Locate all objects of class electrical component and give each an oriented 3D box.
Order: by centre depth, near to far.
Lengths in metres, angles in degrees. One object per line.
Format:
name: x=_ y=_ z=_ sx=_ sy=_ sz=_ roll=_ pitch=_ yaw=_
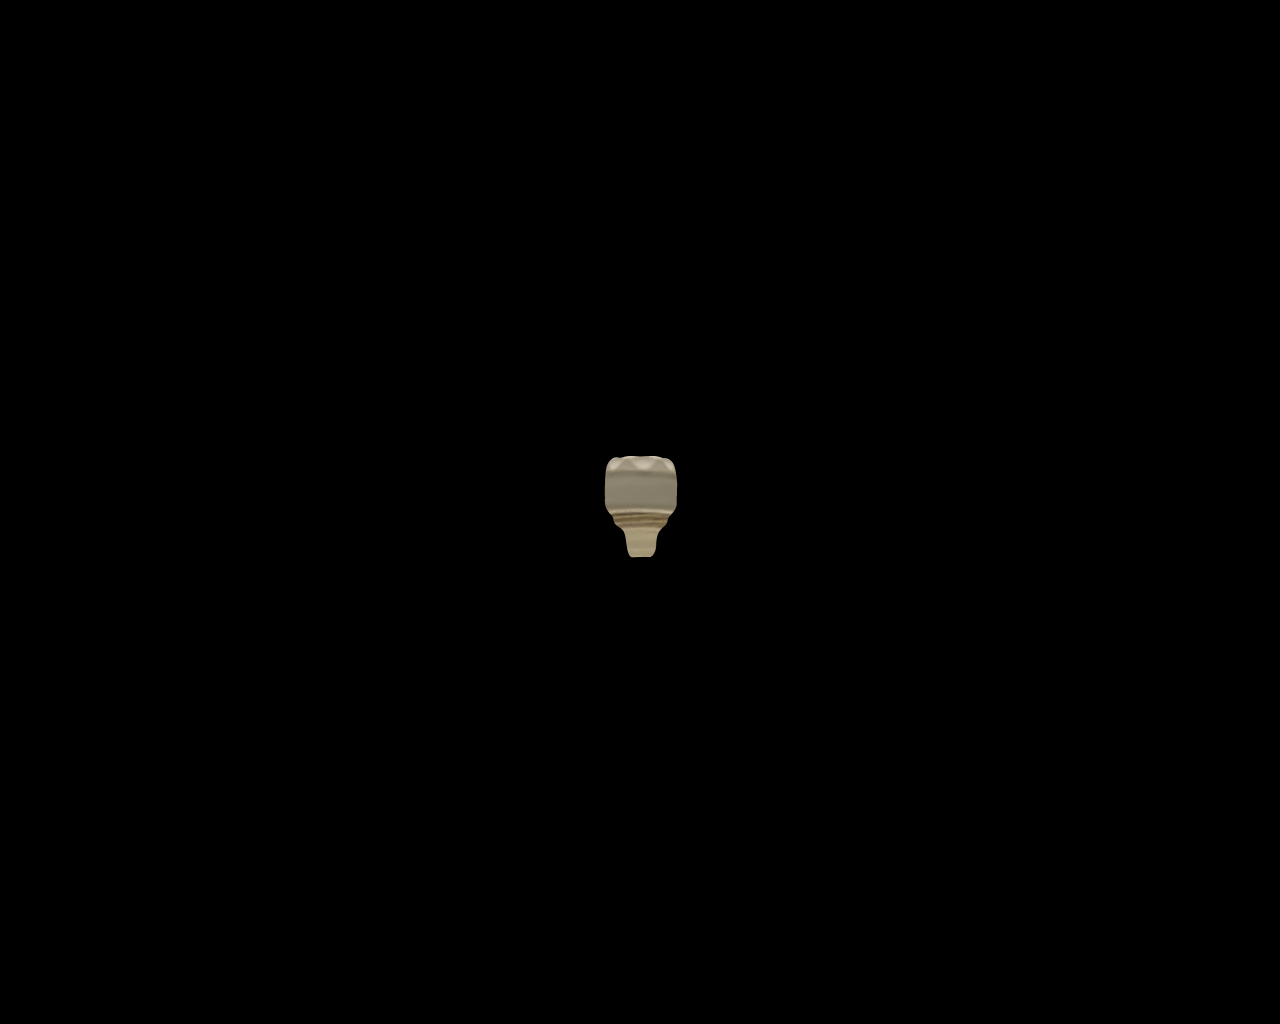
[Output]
electrical component: x=0.001 y=-0.003 z=0.650 sx=0.043 sy=0.062 sz=0.043 roll=0 pitch=-2 yaw=0
